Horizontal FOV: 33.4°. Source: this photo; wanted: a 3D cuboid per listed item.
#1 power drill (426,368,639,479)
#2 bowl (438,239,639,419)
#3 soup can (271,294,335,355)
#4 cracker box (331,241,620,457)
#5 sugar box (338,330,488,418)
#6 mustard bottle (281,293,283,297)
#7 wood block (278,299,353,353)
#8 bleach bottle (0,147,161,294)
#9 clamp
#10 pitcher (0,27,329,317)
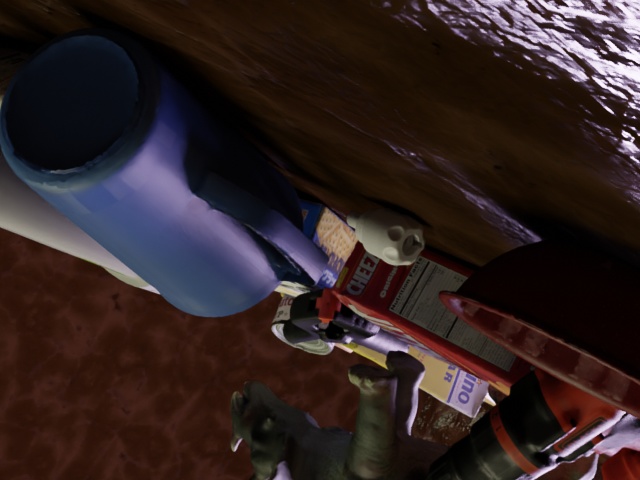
[{"bbox_3d":[0.184,0.140,0.715,0.187,0.185,0.057,25,-145,-42],"label":"power drill"},{"bbox_3d":[0.145,0.045,0.553,0.162,0.055,0.162,29,175,3],"label":"bowl"},{"bbox_3d":[-0.001,0.057,1.083,0.068,0.102,0.068,19,156,9],"label":"soup can"},{"bbox_3d":[0.135,0.079,0.833,0.214,0.072,0.164,25,173,44],"label":"cracker box"},{"bbox_3d":[0.109,0.103,1.083,0.176,0.093,0.048,31,175,-26],"label":"sugar box"},{"bbox_3d":[0.032,0.077,1.187,0.192,0.058,0.096,13,135,38],"label":"mustard bottle"},{"bbox_3d":[0.016,0.082,1.382,0.090,0.091,0.206,28,175,9],"label":"wood block"},{"bbox_3d":[-0.200,-0.016,0.868,0.250,0.068,0.103,30,177,-37],"label":"bleach bottle"},{"bbox_3d":[0.007,0.074,0.949,0.120,0.039,0.171,-1,160,16],"label":"clamp"},{"bbox_3d":[-0.100,-0.038,0.724,0.242,0.149,0.145,47,-156,-64],"label":"pitcher"}]
